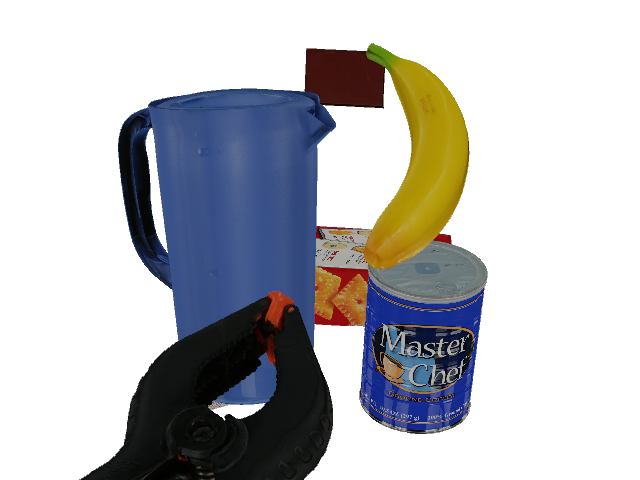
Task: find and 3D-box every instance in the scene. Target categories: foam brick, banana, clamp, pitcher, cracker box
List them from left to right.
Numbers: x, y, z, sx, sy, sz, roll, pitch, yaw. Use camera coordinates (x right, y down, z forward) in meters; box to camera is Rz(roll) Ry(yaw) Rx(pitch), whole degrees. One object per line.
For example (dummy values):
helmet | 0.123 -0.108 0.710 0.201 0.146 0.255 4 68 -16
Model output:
clamp | -0.035 0.089 0.392 0.120 0.039 0.171 24 49 17
pitcher | -0.073 0.000 0.856 0.144 0.243 0.149 -7 15 -21
foam brick | 0.023 -0.157 1.029 0.078 0.051 0.053 3 14 1
cracker box | 0.031 0.038 1.136 0.214 0.072 0.164 4 15 6
banana | 0.062 -0.054 0.691 0.069 0.197 0.037 3 -43 0

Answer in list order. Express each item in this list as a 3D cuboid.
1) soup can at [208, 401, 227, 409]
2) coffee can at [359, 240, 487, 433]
soup can | -0.130 0.154 1.168 0.102 0.068 0.069 -9 6 -43
coffee can | 0.089 0.084 0.945 0.103 0.140 0.103 2 28 -1
